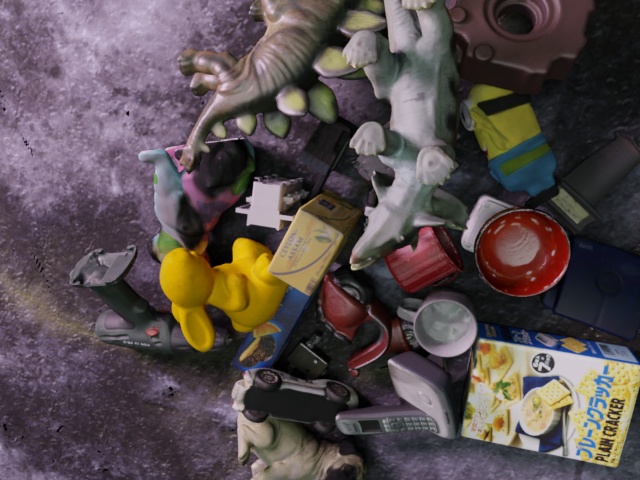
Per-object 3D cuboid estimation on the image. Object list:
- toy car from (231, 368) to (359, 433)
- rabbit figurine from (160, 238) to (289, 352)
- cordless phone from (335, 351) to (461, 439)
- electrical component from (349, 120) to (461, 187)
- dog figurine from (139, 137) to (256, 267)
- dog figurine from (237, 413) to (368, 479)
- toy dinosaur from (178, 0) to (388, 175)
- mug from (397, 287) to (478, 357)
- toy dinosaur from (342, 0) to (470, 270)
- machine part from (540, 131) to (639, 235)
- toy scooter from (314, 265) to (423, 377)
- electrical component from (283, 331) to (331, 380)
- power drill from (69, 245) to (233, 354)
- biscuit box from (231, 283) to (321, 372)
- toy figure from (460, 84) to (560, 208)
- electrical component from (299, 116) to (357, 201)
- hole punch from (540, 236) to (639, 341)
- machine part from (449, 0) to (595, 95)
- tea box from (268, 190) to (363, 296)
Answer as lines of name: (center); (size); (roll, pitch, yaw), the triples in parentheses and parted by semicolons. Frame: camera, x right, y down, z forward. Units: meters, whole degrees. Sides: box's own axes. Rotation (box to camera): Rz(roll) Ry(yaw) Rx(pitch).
toy car: (-0.037, 0.245, 0.827); (0.202, 0.056, 0.073); (16, 107, -19)
rabbit figurine: (-0.150, 0.065, 0.754); (0.162, 0.173, 0.122); (-58, 44, 14)
cordless phone: (0.104, 0.231, 0.782); (0.184, 0.089, 0.146); (-11, 130, 12)
electrical component: (0.126, -0.116, 0.741); (0.115, 0.058, 0.134); (42, 108, -2)
dog figurine: (-0.176, -0.036, 0.804); (0.192, 0.108, 0.219); (-5, 106, 11)
dog figurine: (-0.028, 0.321, 0.863); (0.191, 0.121, 0.172); (-10, 104, 1)
toy dinosaur: (-0.020, -0.264, 0.693); (0.199, 0.105, 0.471); (39, 92, 8)
mug: (0.166, 0.105, 0.756); (0.110, 0.107, 0.080); (8, 103, 15)
toy dinosaur: (0.113, -0.161, 0.633); (0.131, 0.192, 0.404); (4, 88, 20)
machine part: (0.363, -0.077, 0.708); (0.084, 0.039, 0.139); (43, 110, 9)
toy scooter: (0.059, 0.132, 0.804); (0.184, 0.075, 0.135); (39, 109, -3)
electrical component: (-0.016, 0.192, 0.860); (0.063, 0.021, 0.094); (37, 107, 2)
power drill: (-0.271, 0.102, 0.837); (0.232, 0.086, 0.207); (-3, 139, 21)
biscuit box: (-0.064, 0.120, 0.834); (0.063, 0.059, 0.202); (30, 107, 4)
toy figure: (0.252, -0.129, 0.699); (0.089, 0.082, 0.180); (-32, 87, -2)
electrical component: (0.003, -0.118, 0.760); (0.048, 0.075, 0.119); (32, 110, 3)
hole punch: (0.369, 0.063, 0.713); (0.142, 0.092, 0.115); (20, 102, 11)
machine part: (0.238, -0.264, 0.649); (0.179, 0.056, 0.179); (-1, 76, 4)
tea box: (-0.002, -0.002, 0.736); (0.068, 0.169, 0.098); (30, 106, 3)
